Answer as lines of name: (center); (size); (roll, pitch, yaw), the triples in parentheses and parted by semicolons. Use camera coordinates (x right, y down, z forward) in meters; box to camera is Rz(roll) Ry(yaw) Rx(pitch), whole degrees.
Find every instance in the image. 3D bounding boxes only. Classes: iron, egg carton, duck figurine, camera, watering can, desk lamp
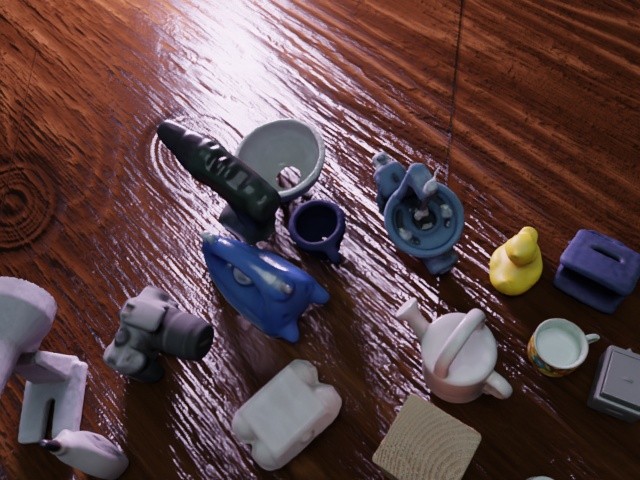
iron: (-0.117, 0.046, 0.906); (0.257, 0.142, 0.119); (31, 73, 23)
egg carton: (-0.047, 0.252, 0.829); (0.150, 0.069, 0.107); (-42, 63, -11)
duck figurine: (0.299, 0.028, 0.864); (0.077, 0.086, 0.105); (25, 71, 22)
camera: (-0.249, 0.154, 0.900); (0.136, 0.101, 0.143); (15, 68, 18)
watering can: (0.177, 0.147, 0.766); (0.172, 0.194, 0.101); (15, 68, 18)
desk lamp: (-0.446, 0.184, 0.860); (0.118, 0.214, 0.203); (-10, 62, 7)

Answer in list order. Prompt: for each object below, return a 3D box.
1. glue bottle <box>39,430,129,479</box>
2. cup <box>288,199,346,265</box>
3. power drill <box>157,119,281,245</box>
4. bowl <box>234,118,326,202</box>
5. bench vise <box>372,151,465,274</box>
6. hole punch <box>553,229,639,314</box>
glue bottle: (-0.339, 0.297, 0.805); (0.078, 0.173, 0.037); (31, 73, 24)
cup: (0.009, 0.003, 0.928); (0.091, 0.095, 0.117); (-29, 62, -4)
power drill: (-0.151, -0.084, 0.940); (0.229, 0.209, 0.076); (32, 74, 24)
bowl: (-0.066, -0.130, 1.022); (0.167, 0.075, 0.167); (-4, 63, 9)
bench vise: (0.129, -0.062, 0.866); (0.207, 0.220, 0.121); (39, 77, 26)
hole punch: (0.407, 0.035, 0.836); (0.108, 0.091, 0.101); (30, 73, 23)
